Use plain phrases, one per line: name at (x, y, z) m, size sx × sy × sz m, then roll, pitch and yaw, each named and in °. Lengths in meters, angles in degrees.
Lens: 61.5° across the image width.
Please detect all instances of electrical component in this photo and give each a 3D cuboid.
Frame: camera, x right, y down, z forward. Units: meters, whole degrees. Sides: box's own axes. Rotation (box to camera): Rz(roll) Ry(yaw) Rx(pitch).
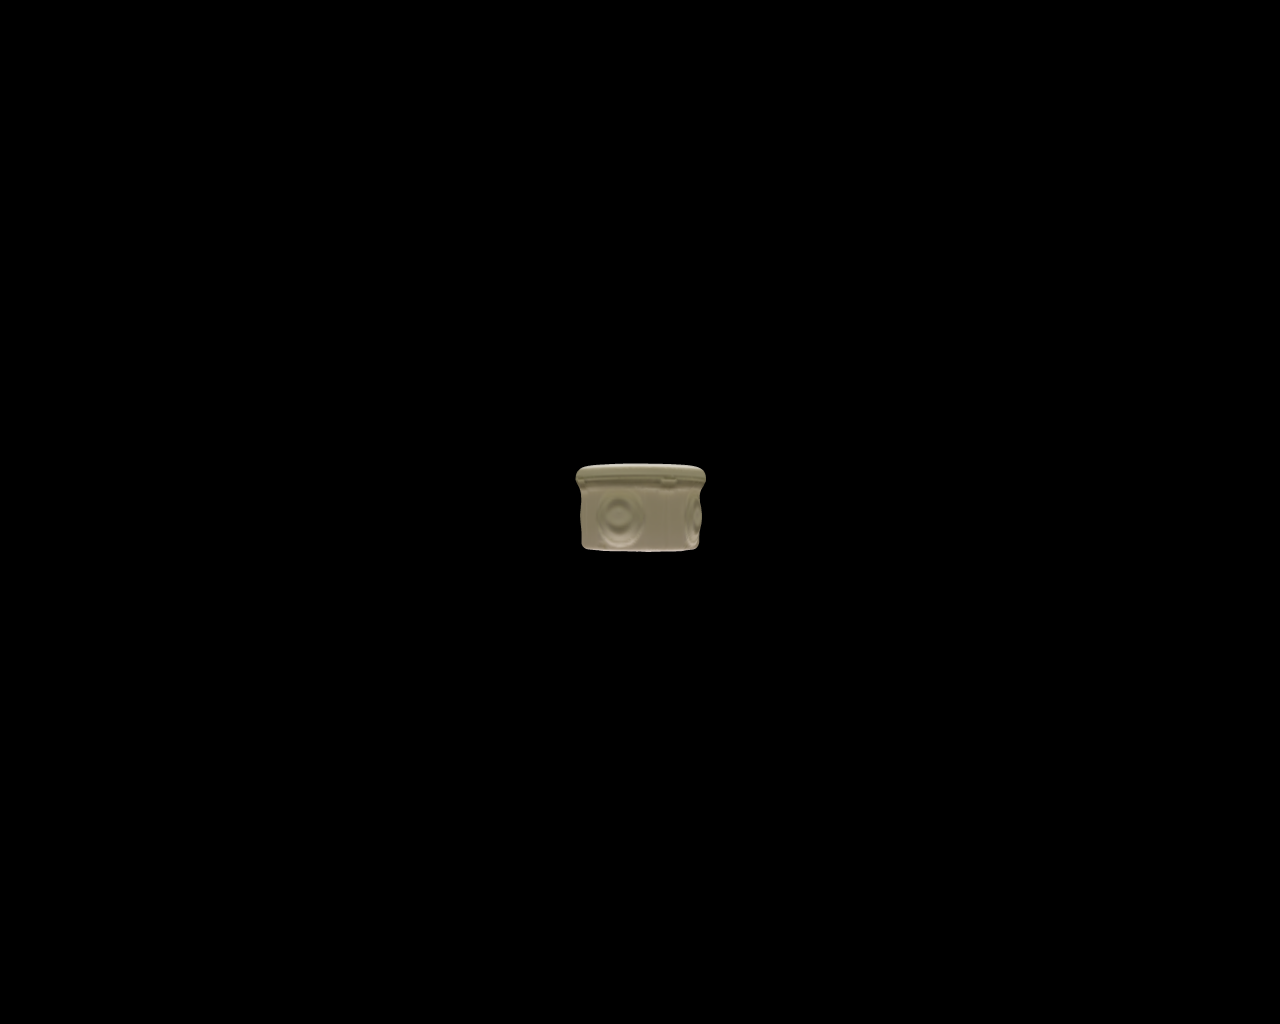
electrical component at (0.001, -0.003, 0.650) m, size 0.080 × 0.051 × 0.080 m, roll 0°, pitch 0°, yaw 0°
